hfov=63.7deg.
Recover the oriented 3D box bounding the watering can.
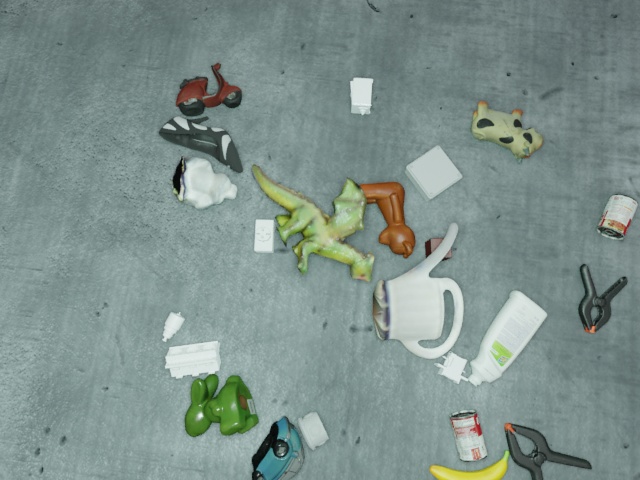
[{"bbox_3d":[0.241,0.129,1.268,0.224,0.105,0.345,-2,100,0],"label":"watering can"}]

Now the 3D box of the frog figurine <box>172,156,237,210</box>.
[{"bbox_3d":[-0.305,-0.150,1.372,0.159,0.121,0.139,5,67,-35],"label":"frog figurine"}]

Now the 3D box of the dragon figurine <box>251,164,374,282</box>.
[{"bbox_3d":[0.004,-0.065,1.299,0.242,0.122,0.413,-29,82,8],"label":"dragon figurine"}]
